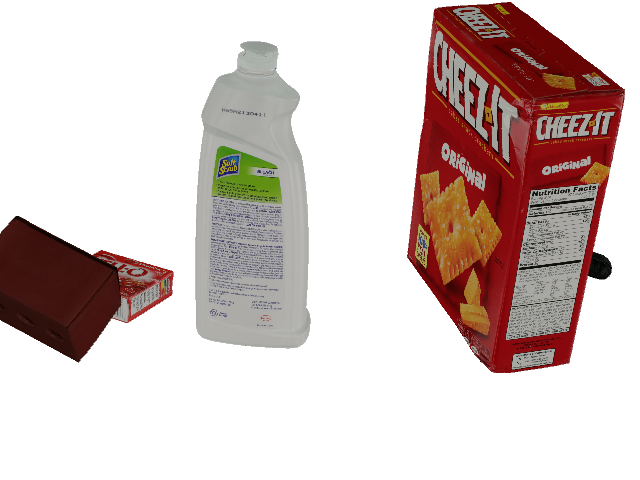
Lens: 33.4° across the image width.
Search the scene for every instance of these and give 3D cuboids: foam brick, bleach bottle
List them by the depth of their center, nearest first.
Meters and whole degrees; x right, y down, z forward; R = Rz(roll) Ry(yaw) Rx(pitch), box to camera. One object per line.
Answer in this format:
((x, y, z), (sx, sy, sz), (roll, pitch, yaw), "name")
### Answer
((-0.174, 0.031, 0.680), (0.078, 0.051, 0.053), (26, -30, 11), "foam brick")
((-0.050, -0.036, 0.876), (0.102, 0.251, 0.068), (5, 25, -1), "bleach bottle")

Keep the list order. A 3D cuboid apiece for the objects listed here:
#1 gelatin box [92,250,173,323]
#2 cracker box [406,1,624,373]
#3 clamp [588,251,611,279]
((-0.197, 0.042, 1.016), (0.089, 0.030, 0.073), (15, 25, 24), "gelatin box")
((0.126, -0.039, 0.757), (0.072, 0.214, 0.164), (-8, 33, -16), "cracker box")
((0.209, 0.003, 1.081), (0.120, 0.039, 0.171), (-7, 39, -19), "clamp")
